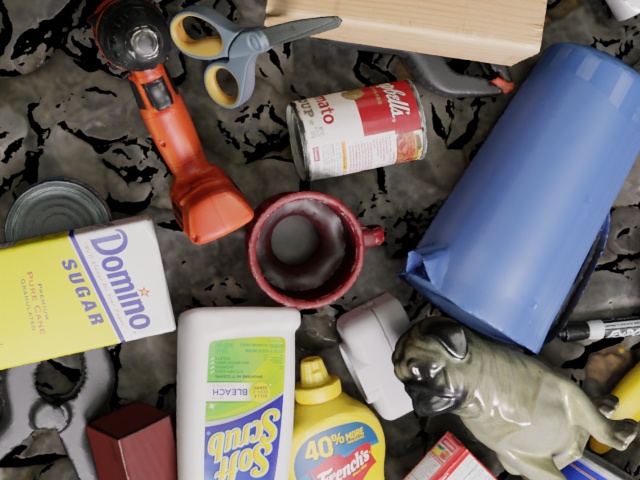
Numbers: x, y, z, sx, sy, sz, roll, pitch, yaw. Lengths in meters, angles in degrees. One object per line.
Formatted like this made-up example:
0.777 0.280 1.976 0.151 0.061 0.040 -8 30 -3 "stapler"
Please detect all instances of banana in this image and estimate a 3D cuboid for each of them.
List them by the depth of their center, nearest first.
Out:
0.326 0.126 0.976 0.197 0.037 0.069 -25 99 -7 "banana"

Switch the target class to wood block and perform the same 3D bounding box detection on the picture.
0.065 -0.198 0.825 0.206 0.090 0.091 8 92 -4 "wood block"

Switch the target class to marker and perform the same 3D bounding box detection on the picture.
0.272 0.080 0.969 0.121 0.020 0.020 -4 98 -10 "marker"

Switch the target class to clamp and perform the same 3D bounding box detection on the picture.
-0.214 0.149 0.877 0.164 0.036 0.210 21 90 -23 "clamp"
0.083 -0.168 0.892 0.171 0.039 0.120 44 93 -6 "clamp"

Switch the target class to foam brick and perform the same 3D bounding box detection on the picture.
-0.148 0.180 0.867 0.051 0.053 0.078 -22 110 -38 "foam brick"

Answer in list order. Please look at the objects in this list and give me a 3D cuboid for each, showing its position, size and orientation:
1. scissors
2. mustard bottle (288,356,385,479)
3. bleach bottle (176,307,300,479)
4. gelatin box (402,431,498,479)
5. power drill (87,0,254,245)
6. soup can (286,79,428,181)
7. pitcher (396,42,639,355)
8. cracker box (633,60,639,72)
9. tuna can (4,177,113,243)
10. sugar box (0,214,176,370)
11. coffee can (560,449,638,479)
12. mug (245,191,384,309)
-0.044 -0.135 0.807 0.016 0.202 0.096 -39 128 -29 "scissors"
0.012 0.192 0.914 0.096 0.058 0.191 -15 99 -18 "mustard bottle"
-0.063 0.181 0.856 0.102 0.068 0.251 1 80 -20 "bleach bottle"
0.111 0.216 0.932 0.073 0.030 0.089 -46 138 -3 "gelatin box"
-0.112 -0.094 0.800 0.057 0.184 0.187 -24 111 -7 "power drill"
0.029 -0.090 0.876 0.102 0.068 0.068 -12 99 -9 "soup can"
0.184 -0.032 0.891 0.145 0.149 0.243 30 88 9 "pitcher"
0.389 -0.108 0.940 0.164 0.072 0.213 -41 103 -3 "cracker box"
-0.210 -0.007 0.859 0.086 0.034 0.086 -1 97 -10 "tuna can"
-0.207 0.043 0.824 0.176 0.048 0.093 -13 100 -7 "sugar box"
0.229 0.265 0.943 0.102 0.103 0.140 29 91 -13 "coffee can"
-0.006 0.001 0.874 0.117 0.081 0.093 -11 99 -9 "mug"
